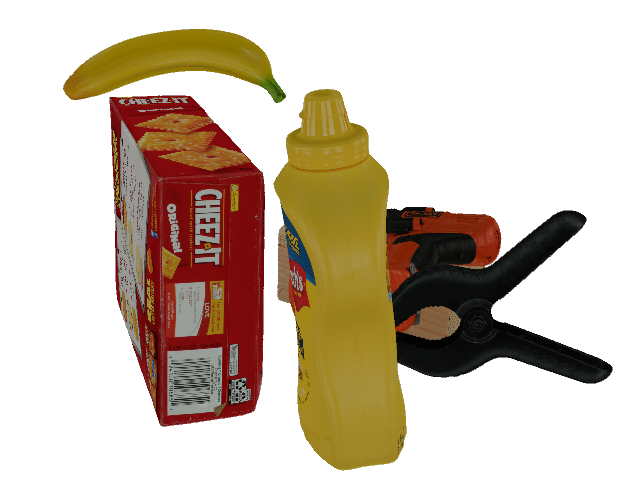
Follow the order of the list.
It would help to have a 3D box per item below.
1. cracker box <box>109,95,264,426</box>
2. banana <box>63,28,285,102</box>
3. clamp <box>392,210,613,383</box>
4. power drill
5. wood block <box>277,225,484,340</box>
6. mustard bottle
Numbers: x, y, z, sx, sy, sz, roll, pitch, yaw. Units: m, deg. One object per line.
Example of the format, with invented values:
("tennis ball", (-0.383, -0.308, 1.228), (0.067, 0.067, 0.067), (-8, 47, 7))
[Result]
("cracker box", (-0.096, 0.002, 0.731), (0.072, 0.164, 0.214), (-4, 21, -17))
("banana", (-0.131, -0.159, 0.962), (0.197, 0.069, 0.037), (-1, -33, -4))
("clamp", (0.116, 0.060, 0.736), (0.171, 0.120, 0.039), (-19, 2, 13))
("power drill", (0.045, 0.017, 0.913), (0.185, 0.057, 0.187), (0, 19, 26))
("wood block", (0.063, 0.037, 1.154), (0.206, 0.091, 0.090), (16, 28, 26))
("mustard bottle", (0.010, 0.016, 0.556), (0.058, 0.192, 0.096), (-7, 23, -5))
